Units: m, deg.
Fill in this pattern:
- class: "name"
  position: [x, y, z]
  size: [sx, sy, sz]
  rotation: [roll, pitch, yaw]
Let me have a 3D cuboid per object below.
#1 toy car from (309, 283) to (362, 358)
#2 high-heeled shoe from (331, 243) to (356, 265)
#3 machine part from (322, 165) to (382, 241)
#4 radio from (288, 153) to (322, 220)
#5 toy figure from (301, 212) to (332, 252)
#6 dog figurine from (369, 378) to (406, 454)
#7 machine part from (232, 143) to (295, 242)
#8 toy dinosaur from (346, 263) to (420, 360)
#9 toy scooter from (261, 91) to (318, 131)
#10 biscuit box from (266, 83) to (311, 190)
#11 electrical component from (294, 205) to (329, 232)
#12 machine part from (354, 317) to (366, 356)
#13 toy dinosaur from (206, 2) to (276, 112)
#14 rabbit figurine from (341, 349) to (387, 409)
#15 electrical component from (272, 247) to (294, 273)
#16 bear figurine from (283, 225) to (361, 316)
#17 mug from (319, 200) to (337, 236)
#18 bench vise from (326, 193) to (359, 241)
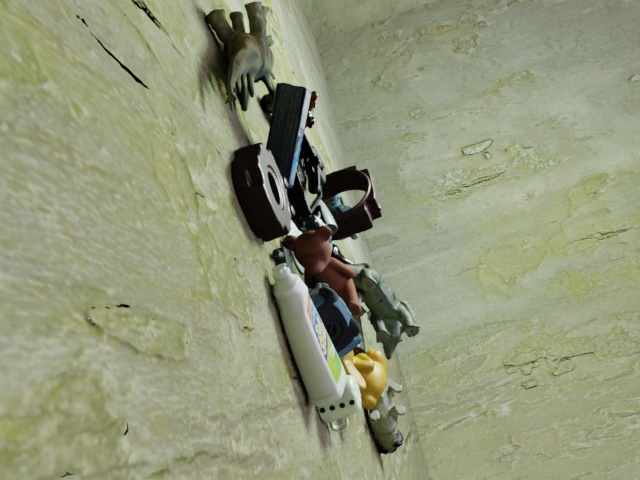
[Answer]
- class: "toy car"
  position: [0.003, 0.156, 1.073]
  size: [0.161, 0.109, 0.103]
  rotation: [59, -9, -19]
- class: "high-heeled shoe"
  position: [0.019, 0.067, 1.479]
  size: [0.248, 0.145, 0.086]
  rotation: [132, -21, -70]
- class: "machine part"
  position: [0.063, -0.106, 1.503]
  size: [0.087, 0.201, 0.201]
  rotation: [61, 16, -45]
- class: "radio"
  position: [-0.057, -0.132, 1.236]
  size: [0.230, 0.073, 0.131]
  rotation: [-70, 143, -75]
- class: "toy figure"
  position: [-0.003, -0.005, 1.206]
  size: [0.154, 0.058, 0.064]
  rotation: [78, 27, -61]
- class: "dog figurine"
  position: [0.178, 0.499, 1.545]
  size: [0.172, 0.121, 0.190]
  rotation: [-91, 176, -49]
- class: "machine part"
  position: [-0.100, -0.087, 0.969]
  size: [0.179, 0.056, 0.179]
  rotation: [-17, 90, -79]
- class: "toy dinosaur"
  position: [0.133, 0.138, 1.364]
  size: [0.404, 0.131, 0.192]
  rotation: [56, 7, -23]
- class: "toy scooter"
  position: [-0.060, -0.321, 1.351]
  size: [0.183, 0.135, 0.075]
  rotation: [56, 19, -66]
- class: "biscuit box"
  position: [-0.069, -0.205, 1.076]
  size: [0.059, 0.063, 0.202]
  rotation: [-32, 134, -79]
- class: "electrical component"
  position: [-0.013, -0.019, 1.308]
  size: [0.048, 0.075, 0.119]
  rotation: [-101, 175, -67]
- class: "machine part"
  position: [0.071, 0.226, 1.371]
  size: [0.243, 0.079, 0.079]
  rotation: [-95, 165, -46]
- class: "toy dinosaur"
  position: [-0.140, -0.361, 1.066]
  size: [0.471, 0.105, 0.198]
  rotation: [-73, 149, -65]
- class: "rabbit figurine"
  position: [0.059, 0.287, 1.189]
  size: [0.173, 0.122, 0.162]
  rotation: [56, 24, -17]
- class: "electrical component"
  position: [-0.068, 0.048, 1.031]
  size: [0.094, 0.021, 0.063]
  rotation: [43, 32, -74]
- class: "bear figurine"
  position: [0.005, 0.070, 1.132]
  size: [0.195, 0.120, 0.132]
  rotation: [60, 20, -48]
- class: "mug"
  position: [-0.017, -0.063, 1.383]
  size: [0.109, 0.081, 0.107]
  rotation: [29, 33, -53]
- class: "bench vise"
  position: [0.062, -0.081, 1.656]
  size: [0.241, 0.129, 0.223]
  rotation: [-124, -151, -57]
